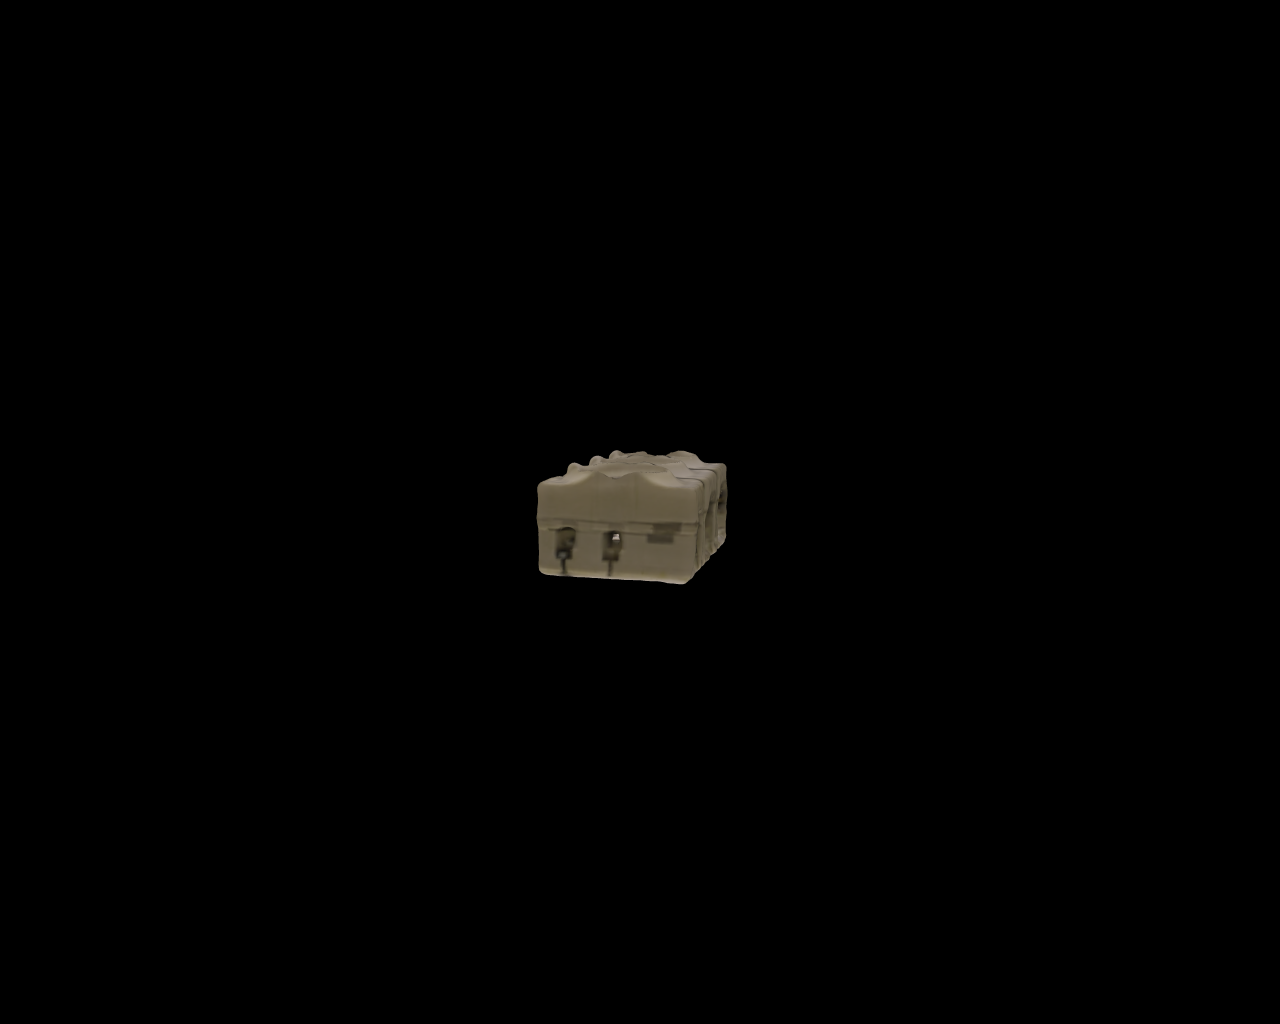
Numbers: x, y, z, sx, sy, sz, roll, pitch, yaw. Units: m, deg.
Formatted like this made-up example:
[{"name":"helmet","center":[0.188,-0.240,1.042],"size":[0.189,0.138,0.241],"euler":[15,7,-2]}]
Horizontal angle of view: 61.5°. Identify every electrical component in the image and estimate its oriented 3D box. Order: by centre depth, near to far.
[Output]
[{"name":"electrical component","center":[0.001,-0.003,0.650],"size":[0.089,0.061,0.150],"euler":[1,7,11]}]
